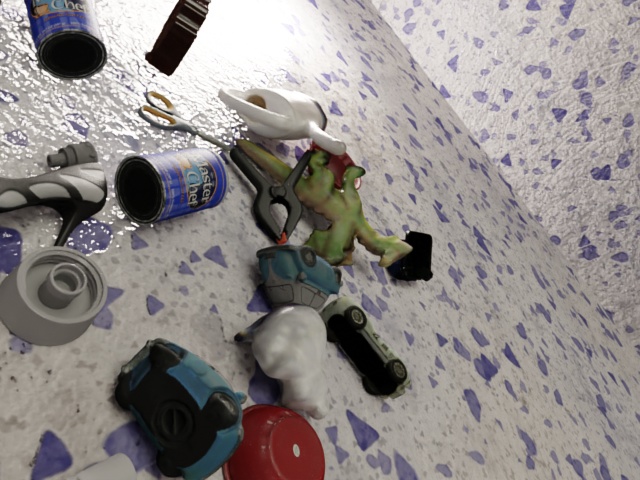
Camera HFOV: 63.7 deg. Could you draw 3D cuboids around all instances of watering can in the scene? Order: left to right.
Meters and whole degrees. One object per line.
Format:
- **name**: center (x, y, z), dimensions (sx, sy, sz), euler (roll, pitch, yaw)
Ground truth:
- **watering can**: center (-0.056, -0.252, 1.097), dimensions (0.350, 0.102, 0.226), euler (29, 22, 22)

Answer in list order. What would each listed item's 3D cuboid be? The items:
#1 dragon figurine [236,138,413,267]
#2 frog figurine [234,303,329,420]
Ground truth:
- **dragon figurine**: center (0.003, -0.053, 1.050), dimensions (0.409, 0.119, 0.249), euler (18, 47, -17)
- **frog figurine**: center (-0.029, 0.177, 0.748), dimensions (0.162, 0.122, 0.136), euler (53, 11, 25)
